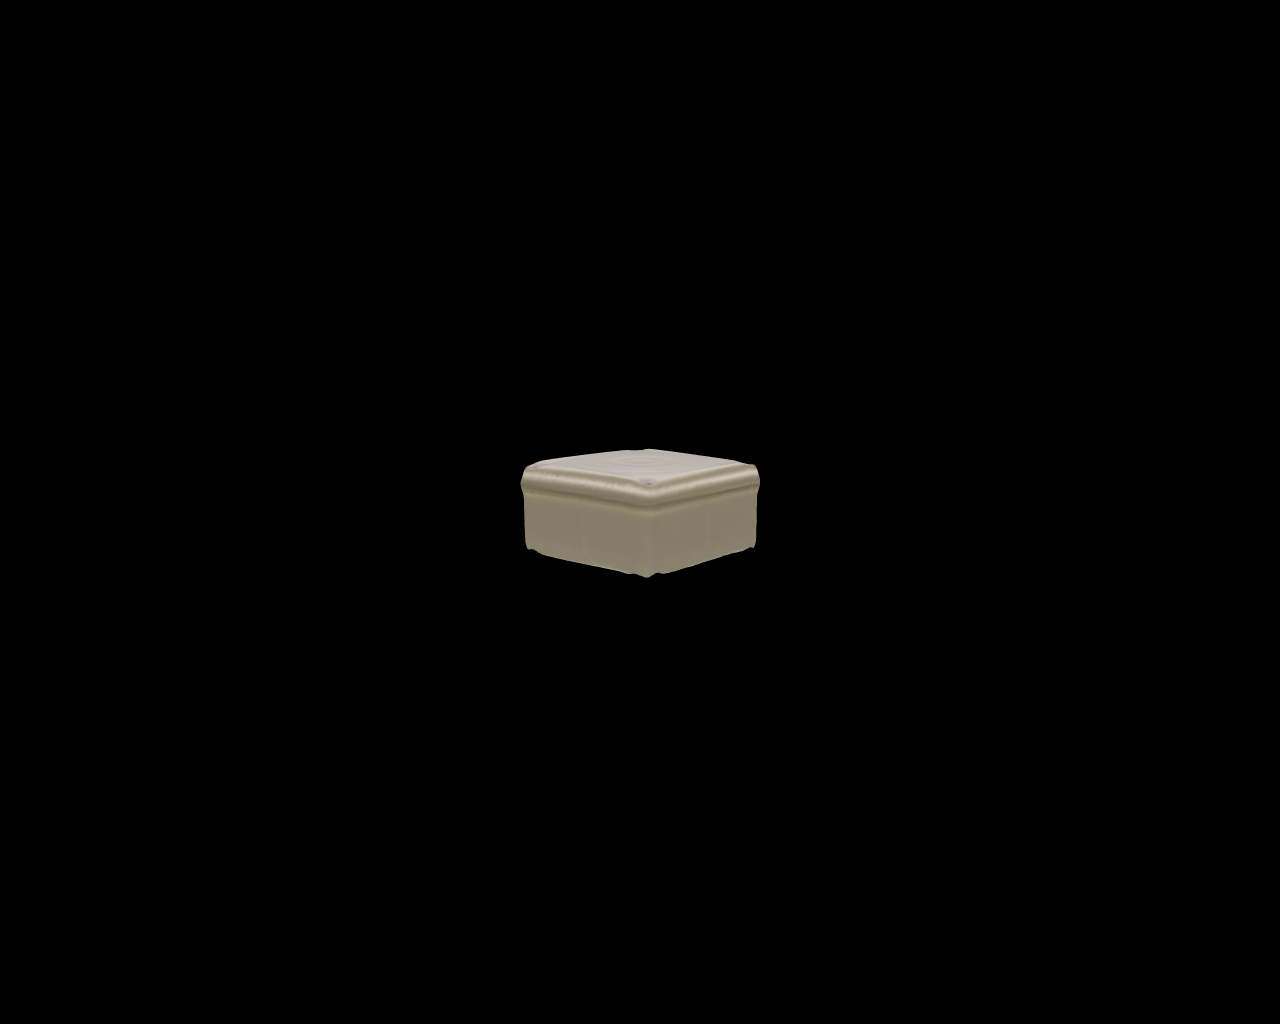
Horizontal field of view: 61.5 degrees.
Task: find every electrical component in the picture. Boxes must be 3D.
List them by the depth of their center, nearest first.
[{"bbox_3d":[0.001,-0.003,0.650,0.109,0.056,0.109,10,15,42],"label":"electrical component"}]
